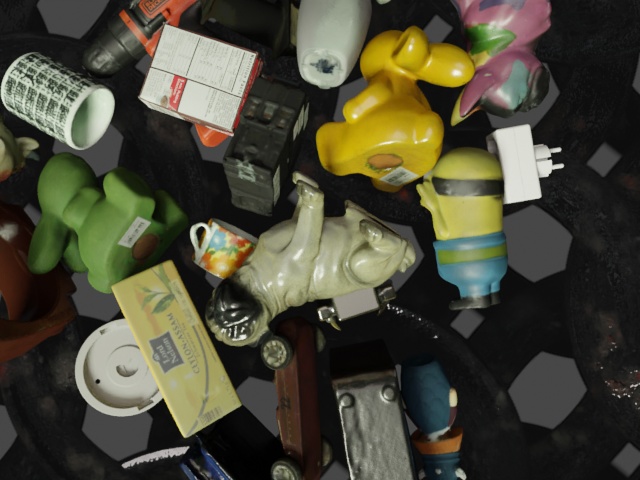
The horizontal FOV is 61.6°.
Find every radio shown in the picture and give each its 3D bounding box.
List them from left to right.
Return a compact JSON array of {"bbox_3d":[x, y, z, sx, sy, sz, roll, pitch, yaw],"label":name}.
[{"bbox_3d":[0.064,0.235,0.590,0.073,0.131,0.229,-12,91,2],"label":"radio"}]

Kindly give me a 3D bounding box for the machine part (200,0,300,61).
[{"bbox_3d":[-0.068,-0.251,0.602,0.139,0.039,0.084,4,83,-39],"label":"machine part"}]

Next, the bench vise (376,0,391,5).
[{"bbox_3d":[0.000,-0.362,0.582,0.129,0.224,0.240,-43,118,8],"label":"bench vise"}]

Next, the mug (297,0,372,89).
[{"bbox_3d":[0.007,-0.212,0.589,0.081,0.109,0.107,14,56,-3],"label":"mug"}]

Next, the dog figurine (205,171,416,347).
[{"bbox_3d":[-0.011,0.046,0.569,0.172,0.121,0.190,30,100,0],"label":"dog figurine"}]

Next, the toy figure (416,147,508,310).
[{"bbox_3d":[0.170,-0.013,0.603,0.089,0.082,0.180,-12,88,22],"label":"toy figure"}]

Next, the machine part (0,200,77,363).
[{"bbox_3d":[-0.381,0.037,0.577,0.087,0.201,0.201,-35,89,7],"label":"machine part"}]

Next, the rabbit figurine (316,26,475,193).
[{"bbox_3d":[0.076,-0.160,0.578,0.122,0.162,0.173,15,63,-22],"label":"rabbit figurine"}]

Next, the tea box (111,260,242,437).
[{"bbox_3d":[-0.156,0.114,0.579,0.068,0.098,0.169,-27,86,-21],"label":"tea box"}]

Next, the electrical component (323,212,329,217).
[{"bbox_3d":[-0.001,-0.002,0.645,0.094,0.021,0.063,10,91,4],"label":"electrical component"}]

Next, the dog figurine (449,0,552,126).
[{"bbox_3d":[0.178,-0.239,0.590,0.192,0.108,0.219,25,95,2],"label":"dog figurine"}]

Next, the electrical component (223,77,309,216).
[{"bbox_3d":[-0.056,-0.108,0.592,0.058,0.114,0.134,19,67,1],"label":"electrical component"}]

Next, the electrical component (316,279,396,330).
[{"bbox_3d":[0.036,0.064,0.632,0.102,0.045,0.078,-24,89,3],"label":"electrical component"}]

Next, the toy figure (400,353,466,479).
[{"bbox_3d":[0.133,0.211,0.623,0.058,0.064,0.154,-17,96,-34],"label":"toy figure"}]

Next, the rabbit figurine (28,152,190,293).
[{"bbox_3d":[-0.265,-0.027,0.631,0.170,0.121,0.159,36,98,21],"label":"rabbit figurine"}]

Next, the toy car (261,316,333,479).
[{"bbox_3d":[-0.028,0.189,0.617,0.053,0.089,0.202,-2,93,26],"label":"toy car"}]

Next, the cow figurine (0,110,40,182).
[{"bbox_3d":[-0.413,-0.148,0.629,0.085,0.127,0.195,-32,75,3],"label":"cow figurine"}]

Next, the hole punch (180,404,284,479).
[{"bbox_3d":[-0.103,0.268,0.614,0.092,0.116,0.142,-42,88,11],"label":"hole punch"}]
